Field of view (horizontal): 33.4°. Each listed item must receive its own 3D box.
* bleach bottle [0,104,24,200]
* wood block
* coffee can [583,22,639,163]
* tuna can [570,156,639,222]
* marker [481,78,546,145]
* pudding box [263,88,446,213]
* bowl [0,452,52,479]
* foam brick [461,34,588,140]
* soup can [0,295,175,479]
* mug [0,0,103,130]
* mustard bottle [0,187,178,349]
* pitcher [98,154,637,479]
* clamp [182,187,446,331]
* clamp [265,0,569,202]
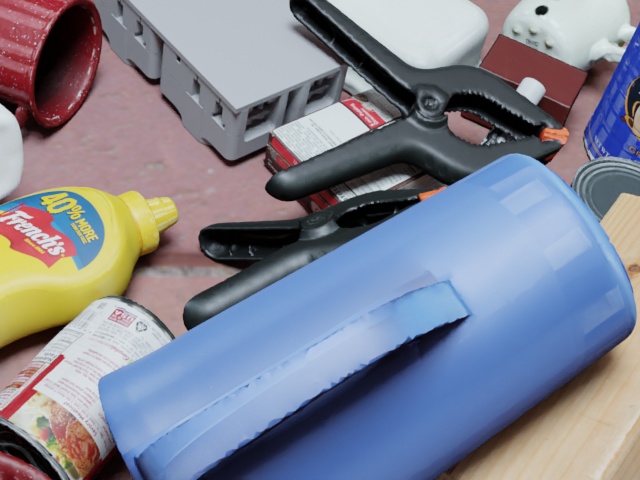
[{"bbox_3d":[-0.293,-0.098,0.682,0.102,0.068,0.251,-23,45,-36],"label":"bleach bottle"},{"bbox_3d":[0.160,0.082,0.582,0.091,0.090,0.206,19,59,42],"label":"wood block"},{"bbox_3d":[0.269,-0.113,0.791,0.102,0.140,0.103,6,49,-8],"label":"coffee can"},{"bbox_3d":[0.218,-0.018,0.770,0.086,0.034,0.086,6,49,-8],"label":"tuna can"},{"bbox_3d":[0.123,-0.065,0.766,0.020,0.020,0.121,32,78,15],"label":"marker"},{"bbox_3d":[0.030,-0.057,0.758,0.113,0.039,0.090,-27,61,-29],"label":"pudding box"},{"bbox_3d":[-0.181,0.179,0.495,0.162,0.055,0.162,6,49,-7],"label":"bowl"},{"bbox_3d":[0.158,-0.113,0.825,0.078,0.053,0.051,27,49,10],"label":"foam brick"},{"bbox_3d":[-0.129,0.086,0.579,0.068,0.069,0.102,30,50,13],"label":"soup can"},{"bbox_3d":[-0.213,-0.122,0.734,0.081,0.093,0.117,20,81,11],"label":"mug"},{"bbox_3d":[-0.171,0.014,0.637,0.191,0.058,0.096,-23,45,-29],"label":"mustard bottle"},{"bbox_3d":[0.025,0.061,0.509,0.243,0.145,0.149,-32,30,-3],"label":"pitcher"},{"bbox_3d":[-0.004,0.001,0.651,0.171,0.039,0.120,-17,30,-3],"label":"clamp"},{"bbox_3d":[0.066,-0.093,0.731,0.209,0.036,0.164,4,65,-12],"label":"clamp"}]
